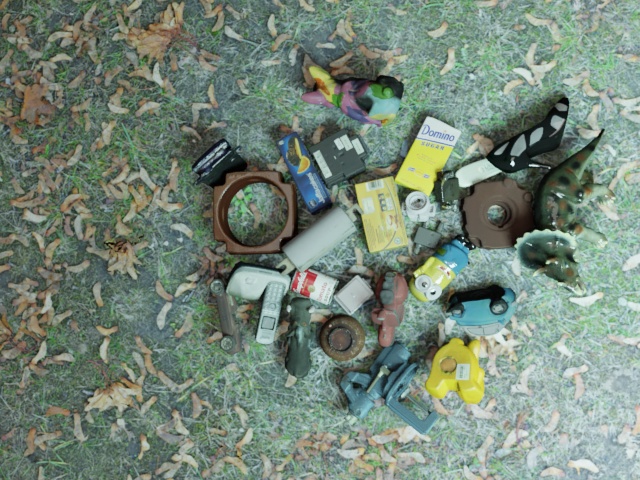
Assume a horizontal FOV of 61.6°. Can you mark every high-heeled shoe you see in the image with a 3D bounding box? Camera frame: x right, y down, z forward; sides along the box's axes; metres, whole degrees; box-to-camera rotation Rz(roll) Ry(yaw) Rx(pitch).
[{"bbox_3d":[0.491,-0.251,1.262,0.145,0.086,0.249,17,62,21],"label":"high-heeled shoe"}]

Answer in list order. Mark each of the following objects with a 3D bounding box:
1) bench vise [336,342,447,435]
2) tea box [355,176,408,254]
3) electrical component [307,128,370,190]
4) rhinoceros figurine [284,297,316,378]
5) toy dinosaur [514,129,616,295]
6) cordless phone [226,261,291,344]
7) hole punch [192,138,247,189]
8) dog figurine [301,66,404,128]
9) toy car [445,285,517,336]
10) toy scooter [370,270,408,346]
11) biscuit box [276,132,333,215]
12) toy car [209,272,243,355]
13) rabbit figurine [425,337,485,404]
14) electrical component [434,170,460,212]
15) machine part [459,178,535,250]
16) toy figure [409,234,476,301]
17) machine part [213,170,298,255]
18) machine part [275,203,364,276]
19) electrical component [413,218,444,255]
[{"bbox_3d":[0.170,0.362,1.224,0.241,0.128,0.223,35,70,25],"label":"bench vise"},{"bbox_3d":[0.148,-0.058,1.292,0.098,0.068,0.169,-11,86,6],"label":"tea box"},{"bbox_3d":[0.053,-0.203,1.319,0.134,0.058,0.115,-25,86,3],"label":"electrical component"},{"bbox_3d":[-0.052,0.228,1.273,0.073,0.112,0.190,5,94,9],"label":"rhinoceros figurine"},{"bbox_3d":[0.541,-0.075,1.199,0.192,0.131,0.404,13,78,-23],"label":"toy dinosaur"},{"bbox_3d":[-0.156,0.150,1.275,0.146,0.089,0.184,13,83,-25],"label":"cordless phone"},{"bbox_3d":[-0.257,-0.196,1.327,0.142,0.115,0.092,-39,75,2],"label":"hole punch"},{"bbox_3d":[0.071,-0.346,1.273,0.219,0.191,0.108,14,94,-8],"label":"dog figurine"},{"bbox_3d":[0.374,0.171,1.237,0.162,0.109,0.102,-13,102,14],"label":"toy car"},{"bbox_3d":[0.155,0.147,1.228,0.075,0.135,0.184,4,71,18],"label":"toy scooter"},{"bbox_3d":[-0.037,-0.162,1.324,0.063,0.059,0.202,-27,84,4],"label":"biscuit box"},{"bbox_3d":[-0.224,0.177,1.306,0.053,0.089,0.202,-11,84,7],"label":"toy car"},{"bbox_3d":[0.318,0.304,1.217,0.122,0.173,0.162,-17,45,28],"label":"rabbit figurine"},{"bbox_3d":[0.303,-0.113,1.270,0.078,0.045,0.102,-7,99,-31],"label":"electrical component"},{"bbox_3d":[0.419,-0.060,1.270,0.179,0.056,0.179,0,87,7],"label":"machine part"},{"bbox_3d":[0.286,0.069,1.264,0.082,0.089,0.180,39,82,20],"label":"toy figure"},{"bbox_3d":[-0.156,-0.064,1.317,0.202,0.087,0.201,-2,85,7],"label":"machine part"},{"bbox_3d":[-0.003,-0.004,1.254,0.243,0.079,0.079,-39,83,-1],"label":"machine part"},{"bbox_3d":[0.261,-0.004,1.299,0.063,0.021,0.094,21,88,7],"label":"electrical component"}]
